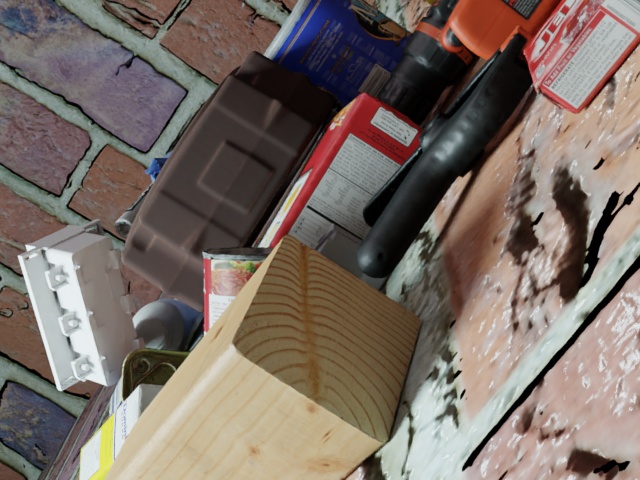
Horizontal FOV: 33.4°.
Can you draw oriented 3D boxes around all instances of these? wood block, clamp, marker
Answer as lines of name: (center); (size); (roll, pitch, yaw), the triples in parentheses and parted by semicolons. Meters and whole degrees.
wood block: (-0.044, 0.106, 0.594); (0.206, 0.090, 0.090); (-50, 10, 41)
clamp: (0.076, -0.050, 0.648); (0.172, 0.039, 0.120); (-54, 11, 24)
marker: (-0.144, -0.039, 0.929); (0.020, 0.020, 0.121); (-52, 5, 35)

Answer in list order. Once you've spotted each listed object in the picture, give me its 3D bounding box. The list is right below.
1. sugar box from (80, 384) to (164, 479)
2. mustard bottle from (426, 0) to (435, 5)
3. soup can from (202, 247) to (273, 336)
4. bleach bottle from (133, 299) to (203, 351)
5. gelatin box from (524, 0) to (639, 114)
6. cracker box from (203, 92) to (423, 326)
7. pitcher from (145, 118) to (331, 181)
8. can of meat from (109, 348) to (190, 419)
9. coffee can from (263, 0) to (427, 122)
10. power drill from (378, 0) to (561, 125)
sugar box: (-0.112, 0.153, 0.781); (0.176, 0.093, 0.048); (137, 137, -57)
mustard bottle: (0.164, -0.293, 0.950); (0.192, 0.058, 0.096); (-51, 13, 38)
soup can: (-0.042, 0.057, 0.690); (0.068, 0.068, 0.102); (-151, 61, -82)
bleach bottle: (-0.152, 0.097, 1.050); (0.251, 0.068, 0.102); (110, -176, -79)
gelatin box: (0.141, -0.114, 0.537); (0.089, 0.030, 0.073); (-54, 9, 24)
cracker box: (-0.005, 0.001, 0.811); (0.213, 0.072, 0.164); (-59, 6, -2)
pitcher: (-0.037, -0.088, 1.052); (0.243, 0.145, 0.149); (-41, 0, 2)
can of meat: (-0.115, 0.130, 0.854); (0.084, 0.102, 0.057); (126, 146, -57)
coffee can: (0.030, -0.154, 0.932); (0.103, 0.140, 0.103); (-56, 9, 12)
power drill: (0.111, -0.160, 0.776); (0.184, 0.057, 0.188); (-57, 9, 1)
